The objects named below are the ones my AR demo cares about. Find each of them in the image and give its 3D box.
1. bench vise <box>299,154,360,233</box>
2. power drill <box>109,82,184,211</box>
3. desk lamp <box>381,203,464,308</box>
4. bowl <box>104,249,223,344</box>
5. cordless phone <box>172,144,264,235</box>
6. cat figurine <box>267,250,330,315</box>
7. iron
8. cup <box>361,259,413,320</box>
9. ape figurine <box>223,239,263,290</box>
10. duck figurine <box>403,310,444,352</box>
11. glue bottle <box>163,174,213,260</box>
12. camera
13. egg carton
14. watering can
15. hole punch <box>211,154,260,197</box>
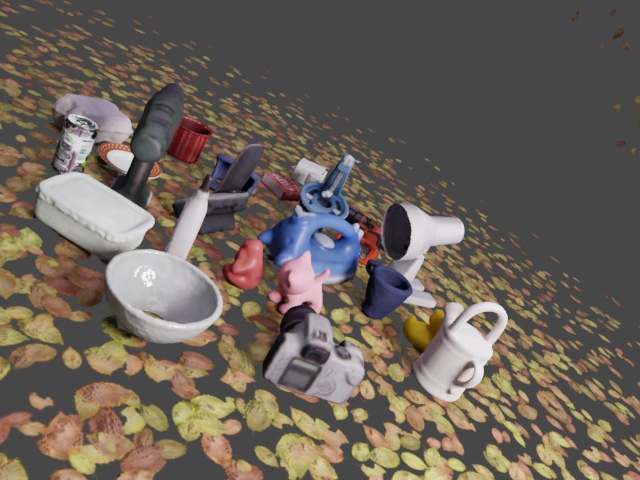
[{"bbox_3d":[0.014,-0.119,1.316,0.122,0.219,0.207,22,25,-19],"label":"bench vise"},{"bbox_3d":[-0.312,-0.169,1.045,0.076,0.208,0.229,22,25,-18],"label":"power drill"},{"bbox_3d":[0.210,0.028,1.262,0.204,0.213,0.117,14,28,-34],"label":"desk lamp"},{"bbox_3d":[-0.225,0.090,0.799,0.168,0.074,0.167,25,24,-12],"label":"bowl"},{"bbox_3d":[-0.189,-0.110,1.104,0.094,0.185,0.148,37,24,16],"label":"cordless phone"},{"bbox_3d":[-0.032,0.073,1.008,0.128,0.117,0.067,2,36,-48],"label":"cat figurine"},{"bbox_3d":[0.011,0.004,1.166,0.259,0.141,0.118,8,32,-41],"label":"iron"},{"bbox_3d":[0.117,0.104,1.151,0.092,0.095,0.117,2,36,-48],"label":"cup"},{"bbox_3d":[-0.128,0.036,1.000,0.076,0.092,0.078,35,24,11],"label":"ape figurine"},{"bbox_3d":[0.225,0.175,1.147,0.104,0.086,0.077,29,23,-3],"label":"duck figurine"},{"bbox_3d":[-0.212,-0.034,0.939,0.037,0.173,0.078,22,25,-18],"label":"glue bottle"},{"bbox_3d":[-0.007,0.160,0.883,0.143,0.100,0.136,23,24,-17],"label":"camera"},{"bbox_3d":[-0.473,-0.250,1.193,0.107,0.069,0.151,42,26,24],"label":"egg carton"},{"bbox_3d":[0.255,0.183,1.031,0.101,0.194,0.172,10,30,-39],"label":"watering can"},{"bbox_3d":[-0.191,-0.149,1.297,0.109,0.091,0.101,29,23,-4],"label":"hole punch"}]
